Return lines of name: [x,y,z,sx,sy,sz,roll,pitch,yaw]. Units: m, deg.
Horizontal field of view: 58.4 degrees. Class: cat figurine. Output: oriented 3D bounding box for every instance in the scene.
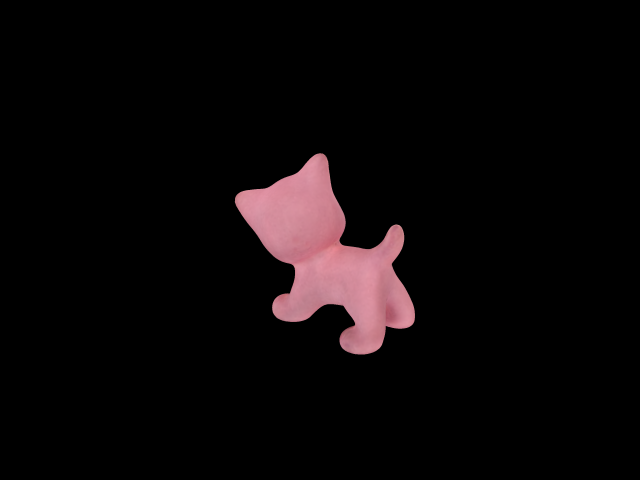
cat figurine: [0.004,0.001,0.400,0.127,0.118,0.067,17,29,33]
